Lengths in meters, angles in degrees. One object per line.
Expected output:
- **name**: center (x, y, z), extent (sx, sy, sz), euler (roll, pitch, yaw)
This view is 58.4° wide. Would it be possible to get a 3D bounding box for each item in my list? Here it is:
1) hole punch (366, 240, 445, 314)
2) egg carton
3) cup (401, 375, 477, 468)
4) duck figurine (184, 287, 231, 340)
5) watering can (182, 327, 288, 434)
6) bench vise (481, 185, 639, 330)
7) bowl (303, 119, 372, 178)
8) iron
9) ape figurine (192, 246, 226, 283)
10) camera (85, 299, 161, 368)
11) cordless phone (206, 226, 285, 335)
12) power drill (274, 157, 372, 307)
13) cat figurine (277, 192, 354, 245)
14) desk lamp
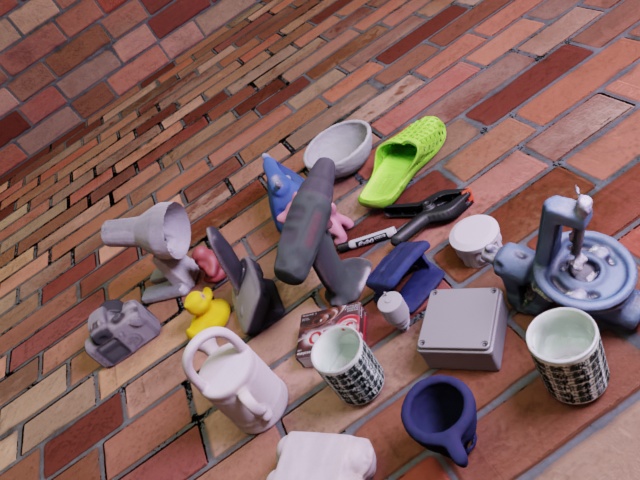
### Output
- **hole punch**: center (0.129, 0.051, 0.936), extent (0.109, 0.091, 0.100), euler (-46, 38, -17)
- **egg carton**: center (0.000, 0.311, 0.756), extent (0.150, 0.070, 0.107), euler (-9, 43, 30)
- **cup**: center (0.161, 0.236, 0.698), extent (0.091, 0.095, 0.117), euler (-30, 36, 6)
- **duck figurine**: center (-0.231, 0.140, 1.110), extent (0.077, 0.086, 0.105), euler (5, 51, 40)
- **watering can**: center (-0.142, 0.205, 0.878), extent (0.172, 0.195, 0.101), euler (6, 52, 41)
- **bench vise**: center (0.293, 0.027, 0.730), extent (0.206, 0.220, 0.121), euler (-5, 45, 34)
- **bowl**: center (0.050, -0.191, 1.284), extent (0.167, 0.075, 0.167), euler (-20, 38, 17)
- **iron**: center (-0.086, -0.124, 1.254), extent (0.118, 0.142, 0.257), euler (-32, 36, 2)
- **ape figurine**: center (-0.237, 0.048, 1.214), extent (0.076, 0.092, 0.077), euler (-30, 36, 5)
- **camera**: center (-0.429, 0.171, 1.212), extent (0.143, 0.101, 0.136), euler (-34, 36, 0)
- **cordless phone**: center (-0.154, 0.070, 1.048), extent (0.094, 0.186, 0.147), euler (-35, 36, -1)
- **power drill**: center (0.009, 0.004, 0.981), extent (0.075, 0.209, 0.230), euler (-3, 46, 35)
- **cat figurine**: center (-0.014, -0.046, 1.132), extent (0.127, 0.118, 0.067), euler (-7, 44, 31)
- **desk lamp**: center (-0.348, 0.025, 1.222), extent (0.202, 0.214, 0.118), euler (-15, 40, 23)
